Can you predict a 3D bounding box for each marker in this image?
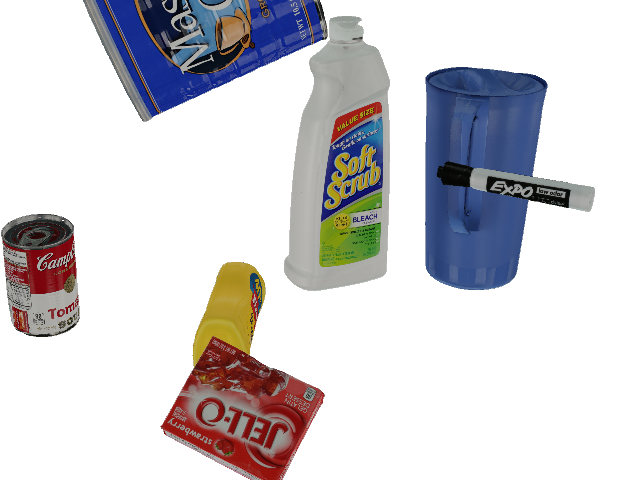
[{"bbox_3d":[0.147,-0.042,0.815,0.121,0.020,0.020,13,5,23],"label":"marker"}]

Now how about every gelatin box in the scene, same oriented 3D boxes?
[{"bbox_3d":[-0.053,0.118,0.732,0.089,0.073,0.030,26,-20,7],"label":"gelatin box"}]

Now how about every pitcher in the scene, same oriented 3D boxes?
[{"bbox_3d":[0.176,-0.067,1.210,0.149,0.243,0.145,-9,24,-23],"label":"pitcher"}]

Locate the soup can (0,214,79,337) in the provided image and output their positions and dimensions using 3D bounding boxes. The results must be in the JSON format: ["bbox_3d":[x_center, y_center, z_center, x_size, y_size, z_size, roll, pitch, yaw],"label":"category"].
[{"bbox_3d":[-0.272,0.035,1.040,0.068,0.102,0.068,2,28,-1],"label":"soup can"}]

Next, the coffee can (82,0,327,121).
[{"bbox_3d":[-0.080,-0.156,0.730,0.140,0.103,0.103,-25,2,-3],"label":"coffee can"}]

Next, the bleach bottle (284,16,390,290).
[{"bbox_3d":[0.016,-0.082,1.006,0.102,0.251,0.068,-10,24,-22],"label":"bleach bottle"}]

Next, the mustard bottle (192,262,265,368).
[{"bbox_3d":[-0.095,0.079,1.172,0.058,0.096,0.191,2,28,4],"label":"mustard bottle"}]
